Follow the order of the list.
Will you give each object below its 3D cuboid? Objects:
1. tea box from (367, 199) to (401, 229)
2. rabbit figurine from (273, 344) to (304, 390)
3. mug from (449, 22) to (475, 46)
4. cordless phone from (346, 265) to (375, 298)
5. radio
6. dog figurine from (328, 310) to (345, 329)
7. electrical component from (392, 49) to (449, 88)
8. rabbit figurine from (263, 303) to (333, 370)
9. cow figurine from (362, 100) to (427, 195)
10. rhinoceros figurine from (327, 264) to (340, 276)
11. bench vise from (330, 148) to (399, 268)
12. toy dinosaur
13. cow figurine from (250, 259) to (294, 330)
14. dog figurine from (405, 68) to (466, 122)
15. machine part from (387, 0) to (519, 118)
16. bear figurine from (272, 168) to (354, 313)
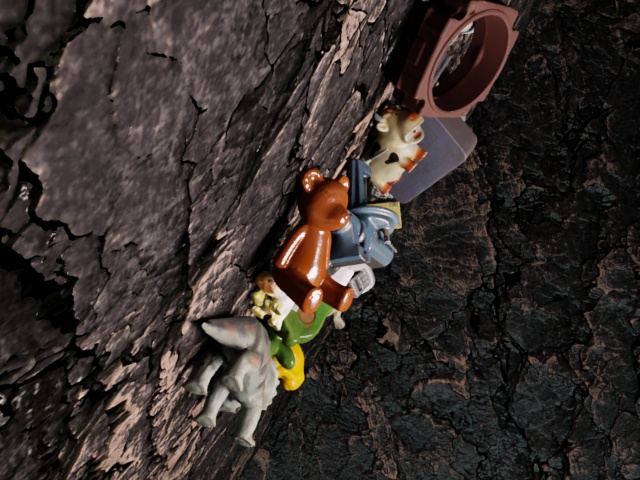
[{"bbox_3d":[0.154,-0.066,1.365,0.169,0.098,0.068,-47,131,-79],"label":"tea box"},{"bbox_3d":[-0.120,0.303,1.259,0.173,0.122,0.162,-27,150,-34],"label":"rabbit figurine"},{"bbox_3d":[0.242,-0.407,0.962,0.107,0.081,0.109,-17,145,-53],"label":"mug"},{"bbox_3d":[0.075,0.079,1.396,0.089,0.146,0.184,-22,-179,13],"label":"cordless phone"},{"bbox_3d":[0.210,-0.181,1.133,0.073,0.131,0.229,-49,-174,-37],"label":"radio"},{"bbox_3d":[0.010,0.131,1.430,0.190,0.121,0.172,75,9,-52],"label":"dog figurine"},{"bbox_3d":[0.198,-0.321,1.043,0.115,0.058,0.134,-58,169,12],"label":"electrical component"},{"bbox_3d":[-0.065,0.184,1.110,0.170,0.121,0.159,-38,-148,56],"label":"rabbit figurine"},{"bbox_3d":[0.142,-0.187,1.059,0.085,0.127,0.195,-50,-179,-33],"label":"cow figurine"},{"bbox_3d":[-0.013,0.065,1.182,0.112,0.073,0.190,-28,152,-50],"label":"rhinoceros figurine"},{"bbox_3d":[0.068,-0.056,0.997,0.223,0.129,0.240,25,59,-42],"label":"bench vise"},{"bbox_3d":[-0.135,0.204,0.906,0.192,0.131,0.404,-72,175,-46],"label":"toy dinosaur"},{"bbox_3d":[-0.071,0.085,0.947,0.098,0.068,0.167,-52,168,-27],"label":"cow figurine"},{"bbox_3d":[0.289,-0.343,1.267,0.191,0.109,0.219,31,65,-42],"label":"dog figurine"},{"bbox_3d":[0.226,-0.310,0.906,0.201,0.087,0.200,-11,135,-40],"label":"machine part"},{"bbox_3d":[0.006,-0.002,0.827,0.120,0.132,0.195,10,109,-51],"label":"bear figurine"}]
